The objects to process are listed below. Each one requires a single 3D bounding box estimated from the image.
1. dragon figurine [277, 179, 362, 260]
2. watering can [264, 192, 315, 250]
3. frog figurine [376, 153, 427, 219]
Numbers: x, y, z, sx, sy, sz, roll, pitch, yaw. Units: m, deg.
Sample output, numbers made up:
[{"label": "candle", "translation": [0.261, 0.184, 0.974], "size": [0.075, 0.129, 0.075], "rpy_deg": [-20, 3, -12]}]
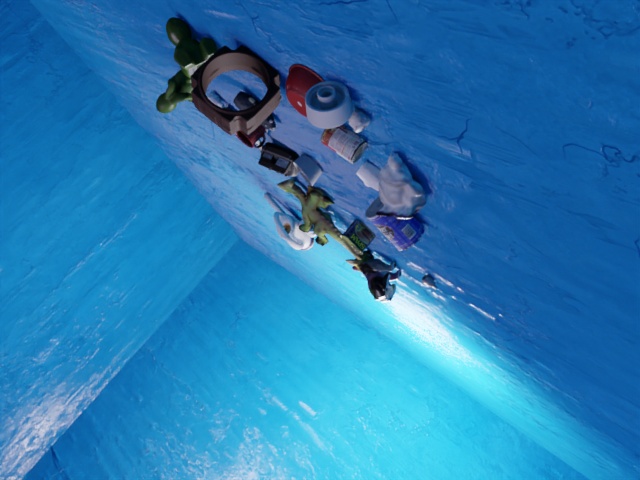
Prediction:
[{"label": "dragon figurine", "translation": [0.006, -0.097, 1.932], "size": [0.413, 0.124, 0.237], "rpy_deg": [35, 158, 18]}, {"label": "watering can", "translation": [-0.144, -0.076, 2.395], "size": [0.221, 0.103, 0.355], "rpy_deg": [33, -158, -46]}, {"label": "frog figurine", "translation": [0.198, -0.140, 1.277], "size": [0.138, 0.123, 0.157], "rpy_deg": [-149, 51, -64]}]
